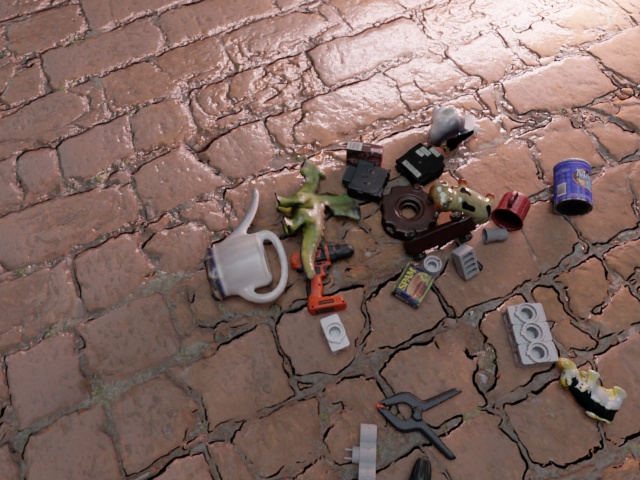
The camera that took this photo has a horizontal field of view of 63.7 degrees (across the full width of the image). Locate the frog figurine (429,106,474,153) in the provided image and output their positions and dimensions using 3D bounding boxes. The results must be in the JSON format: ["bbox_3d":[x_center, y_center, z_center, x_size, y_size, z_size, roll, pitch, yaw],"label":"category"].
[{"bbox_3d":[0.385,-0.365,1.610,0.123,0.162,0.134,-11,-27,-22],"label":"frog figurine"}]

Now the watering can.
[{"bbox_3d":[-0.219,0.027,1.446,0.225,0.354,0.102,-18,-26,-5],"label":"watering can"}]

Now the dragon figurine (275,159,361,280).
[{"bbox_3d":[0.005,-0.075,1.485,0.244,0.419,0.119,-15,-34,-14],"label":"dragon figurine"}]
